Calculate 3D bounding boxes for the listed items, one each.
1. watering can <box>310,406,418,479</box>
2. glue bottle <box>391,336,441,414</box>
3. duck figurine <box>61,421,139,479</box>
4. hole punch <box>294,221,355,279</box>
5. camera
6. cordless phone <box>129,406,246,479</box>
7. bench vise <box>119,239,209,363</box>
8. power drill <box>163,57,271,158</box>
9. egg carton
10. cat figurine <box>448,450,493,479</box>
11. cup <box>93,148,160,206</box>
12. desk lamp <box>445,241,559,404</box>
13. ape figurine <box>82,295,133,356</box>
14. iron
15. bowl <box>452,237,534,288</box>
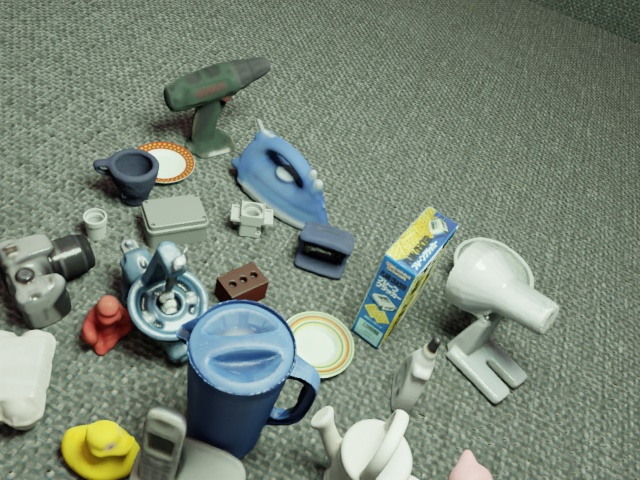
[{"bbox_3d":[0.065,0.294,0.774,0.173,0.194,0.101,15,46,-3],"label":"watering can"},{"bbox_3d":[0.154,0.204,0.900,0.037,0.173,0.078,16,46,-1],"label":"glue bottle"},{"bbox_3d":[-0.292,0.270,0.762,0.104,0.086,0.077,17,46,-1],"label":"duck figurine"},{"bbox_3d":[0.010,0.004,1.099,0.108,0.091,0.101,17,46,-1],"label":"hole punch"},{"bbox_3d":[-0.431,0.044,0.919,0.137,0.101,0.143,-24,59,-33],"label":"camera"},{"bbox_3d":[-0.163,0.283,0.720,0.147,0.185,0.094,18,45,0],"label":"cordless phone"},{"bbox_3d":[-0.256,0.065,0.870,0.207,0.220,0.122,33,47,14],"label":"bench vise"},{"bbox_3d":[-0.218,-0.282,1.213,0.230,0.208,0.075,-21,57,-32],"label":"power drill"},{"bbox_3d":[-0.433,0.194,0.800,0.107,0.069,0.150,1,48,-16],"label":"egg carton"},{"bbox_3d":[0.202,0.369,0.800,0.067,0.118,0.128,25,46,7],"label":"cat figurine"},{"bbox_3d":[-0.367,-0.113,1.089,0.118,0.095,0.091,3,47,-14],"label":"cup"},{"bbox_3d":[0.299,0.134,0.981,0.118,0.213,0.202,-26,60,-34],"label":"desk lamp"},{"bbox_3d":[-0.328,0.121,0.884,0.078,0.092,0.076,-5,50,-21],"label":"ape figurine"},{"bbox_3d":[-0.060,-0.130,1.167,0.257,0.141,0.119,40,50,20],"label":"iron"},{"bbox_3d":[0.332,0.079,1.140,0.167,0.075,0.167,9,46,-9],"label":"bowl"}]
